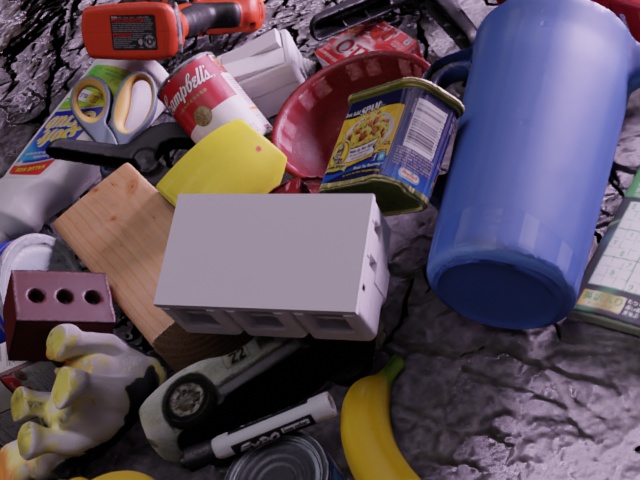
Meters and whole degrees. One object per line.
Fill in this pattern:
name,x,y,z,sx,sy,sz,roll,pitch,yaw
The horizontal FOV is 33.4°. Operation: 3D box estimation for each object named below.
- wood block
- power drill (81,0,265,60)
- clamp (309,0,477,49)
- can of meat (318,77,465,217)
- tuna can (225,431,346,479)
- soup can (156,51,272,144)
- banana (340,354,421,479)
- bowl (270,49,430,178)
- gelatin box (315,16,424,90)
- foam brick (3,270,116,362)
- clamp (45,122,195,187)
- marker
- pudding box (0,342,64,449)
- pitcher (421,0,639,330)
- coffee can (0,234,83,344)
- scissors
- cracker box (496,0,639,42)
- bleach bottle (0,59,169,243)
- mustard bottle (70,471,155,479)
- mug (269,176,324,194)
wood block,-0.135,0.031,0.914,0.090,0.090,0.206,-41,45,-10
power drill,-0.173,-0.234,1.134,0.185,0.057,0.187,1,20,21
clamp,0.104,-0.243,1.046,0.165,0.036,0.209,15,46,21
can of meat,0.051,-0.066,0.801,0.102,0.057,0.084,-7,59,57
tuna can,-0.026,0.180,0.761,0.086,0.033,0.086,-15,46,16
soup can,-0.096,-0.117,1.005,0.068,0.068,0.102,-38,83,-7
banana,0.058,0.157,0.733,0.069,0.037,0.198,-30,44,3
bowl,0.039,-0.096,0.956,0.162,0.055,0.162,-15,46,16
gelatin box,0.048,-0.180,1.045,0.073,0.030,0.089,-37,43,-6
foam brick,-0.205,0.060,0.838,0.078,0.051,0.053,3,46,-26
clamp,-0.177,-0.075,1.034,0.171,0.039,0.120,-29,79,-19
marker,-0.046,0.139,0.767,0.121,0.020,0.020,-23,44,10
pudding box,-0.251,0.127,0.891,0.113,0.090,0.039,-23,46,7
pitcher,0.149,-0.059,0.815,0.149,0.145,0.242,-38,28,56
coffee can,-0.292,0.059,0.949,0.141,0.102,0.102,-14,45,31
scissors,-0.224,-0.083,1.061,0.096,0.016,0.201,19,73,5
cracker box,0.281,-0.254,0.956,0.164,0.072,0.214,-45,46,-12
bleach bottle,-0.260,-0.087,1.110,0.103,0.068,0.250,20,65,38
mustard bottle,-0.136,0.220,0.767,0.192,0.058,0.096,21,68,40
mug,-0.006,0.001,0.854,0.093,0.117,0.081,-9,52,9
